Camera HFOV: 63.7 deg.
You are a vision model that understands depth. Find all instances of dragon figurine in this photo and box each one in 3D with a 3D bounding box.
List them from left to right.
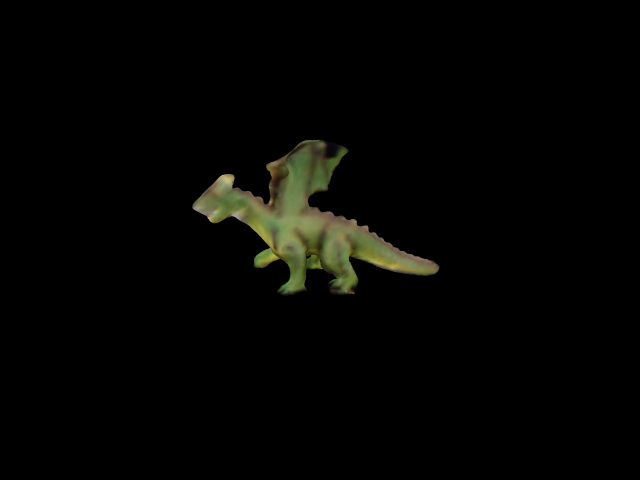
[{"bbox_3d":[0.003,-0.043,0.850,0.410,0.239,0.124,-3,20,-7],"label":"dragon figurine"}]
